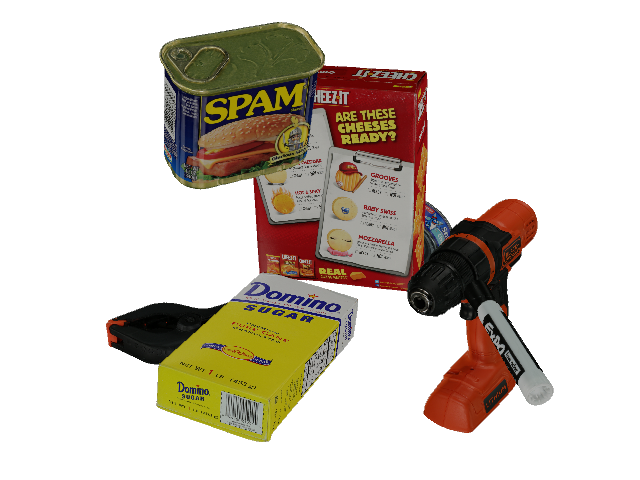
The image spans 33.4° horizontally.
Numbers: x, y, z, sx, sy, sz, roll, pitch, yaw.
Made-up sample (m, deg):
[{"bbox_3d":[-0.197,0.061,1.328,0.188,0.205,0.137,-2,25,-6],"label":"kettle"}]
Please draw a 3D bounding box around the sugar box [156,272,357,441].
[{"bbox_3d":[-0.044,0.085,0.839,0.093,0.048,0.176,16,30,17],"label":"sugar box"}]

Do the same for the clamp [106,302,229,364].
[{"bbox_3d":[-0.119,0.085,1.046,0.171,0.039,0.120,7,26,5],"label":"clamp"}]

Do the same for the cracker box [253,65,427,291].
[{"bbox_3d":[0.020,-0.062,1.054,0.164,0.214,0.072,6,29,14],"label":"cracker box"}]

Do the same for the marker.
[{"bbox_3d":[0.125,0.065,0.725,0.020,0.020,0.121,0,33,-16],"label":"marker"}]

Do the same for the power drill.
[{"bbox_3d":[0.131,0.073,0.941,0.057,0.188,0.184,21,35,31],"label":"power drill"}]

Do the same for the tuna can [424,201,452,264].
[{"bbox_3d":[0.109,-0.006,1.226,0.086,0.086,0.033,0,35,48],"label":"tuna can"}]

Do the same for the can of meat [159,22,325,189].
[{"bbox_3d":[-0.053,-0.087,0.698,0.102,0.084,0.057,-14,49,-22],"label":"can of meat"}]
